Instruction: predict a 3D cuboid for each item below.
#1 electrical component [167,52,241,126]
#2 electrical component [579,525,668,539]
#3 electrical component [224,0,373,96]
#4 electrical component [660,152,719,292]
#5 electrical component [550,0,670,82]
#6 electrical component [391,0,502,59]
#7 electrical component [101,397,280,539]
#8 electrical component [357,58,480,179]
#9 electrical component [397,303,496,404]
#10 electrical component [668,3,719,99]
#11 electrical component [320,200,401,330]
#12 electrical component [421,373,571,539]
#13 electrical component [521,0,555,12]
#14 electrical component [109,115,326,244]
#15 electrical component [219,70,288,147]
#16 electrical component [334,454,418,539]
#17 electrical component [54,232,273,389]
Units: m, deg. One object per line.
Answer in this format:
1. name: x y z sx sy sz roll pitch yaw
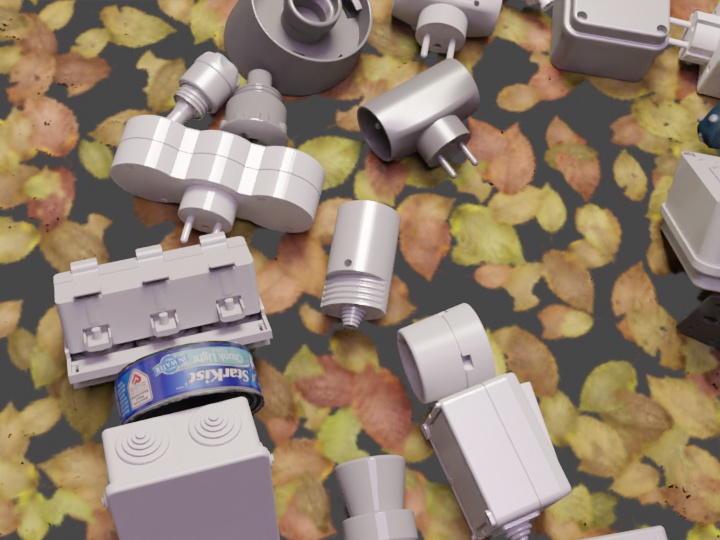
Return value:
1. electrical component: -0.113 -0.121 0.749 0.035 0.035 0.061 36 72 8
2. electrical component: 0.153 0.199 0.640 0.066 0.047 0.076 -7 69 -10
3. electrical component: -0.043 -0.178 0.777 0.099 0.064 0.099 7 69 -18
4. electrical component: 0.251 -0.029 0.711 0.078 0.057 0.113 10 24 -2
5. electrical component: 0.189 -0.207 0.806 0.078 0.057 0.113 9 67 -3
6. electrical component: 0.062 -0.187 0.791 0.077 0.043 0.079 12 67 -2
7. electrical component: -0.097 0.124 0.615 0.100 0.099 0.048 -13 43 -12
8. electrical component: 0.051 -0.099 0.754 0.077 0.043 0.079 -31 75 -17
9. electrical component: 0.054 0.054 0.685 0.047 0.055 0.055 -18 71 -10
10. electrical component: 0.264 -0.171 0.806 0.077 0.047 0.065 14 67 0
11. electrical component: 0.000 0.000 0.707 0.043 0.043 0.081 11 67 -2
12. electrical component: 0.088 0.119 0.657 0.061 0.061 0.096 -20 71 -14
13. electrical component: 0.119 -0.228 0.817 0.040 0.040 0.078 -31 74 -17
14. electrical component: -0.098 -0.048 0.710 0.138 0.052 0.073 14 67 -1
15. electrical component: -0.072 -0.109 0.744 0.048 0.048 0.062 5 61 -4
16. electrical component: 0.010 0.143 0.648 0.045 0.045 0.055 -6 69 -9
17. electrical component: -0.123 0.023 0.666 0.121 0.063 0.078 -12 29 -11
